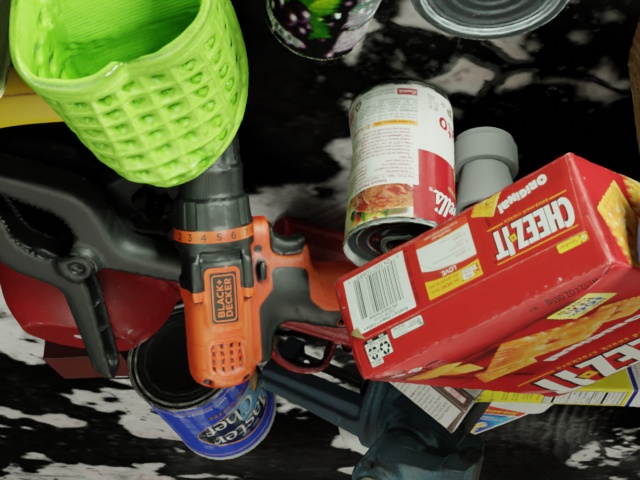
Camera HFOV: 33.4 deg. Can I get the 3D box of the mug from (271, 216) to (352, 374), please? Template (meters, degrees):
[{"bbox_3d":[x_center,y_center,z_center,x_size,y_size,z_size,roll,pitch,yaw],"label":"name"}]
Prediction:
[{"bbox_3d":[-0.006,0.042,0.805,0.081,0.117,0.093,17,176,-15],"label":"mug"}]

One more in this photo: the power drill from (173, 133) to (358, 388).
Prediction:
[{"bbox_3d":[-0.005,0.001,0.719,0.187,0.184,0.057,-5,-166,-13],"label":"power drill"}]

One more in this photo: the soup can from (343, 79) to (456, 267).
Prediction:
[{"bbox_3d":[0.049,-0.038,0.657,0.068,0.102,0.068,2,151,1],"label":"soup can"}]

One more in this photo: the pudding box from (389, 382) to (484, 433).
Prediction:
[{"bbox_3d":[0.093,0.082,0.814,0.090,0.113,0.039,38,122,9],"label":"pudding box"}]

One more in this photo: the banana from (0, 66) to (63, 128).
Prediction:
[{"bbox_3d":[-0.157,-0.088,0.659,0.198,0.037,0.069,-3,175,15],"label":"banana"}]

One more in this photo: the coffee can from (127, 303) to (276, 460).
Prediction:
[{"bbox_3d":[-0.106,0.133,0.986,0.103,0.103,0.140,-3,151,11],"label":"coffee can"}]

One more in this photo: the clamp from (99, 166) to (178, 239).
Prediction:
[{"bbox_3d":[-0.128,-0.022,0.772,0.120,0.039,0.171,0,151,0],"label":"clamp"}]

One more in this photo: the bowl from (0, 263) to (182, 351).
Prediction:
[{"bbox_3d":[-0.190,0.053,0.864,0.162,0.055,0.162,7,163,2],"label":"bowl"}]

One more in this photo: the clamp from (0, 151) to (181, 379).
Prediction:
[{"bbox_3d":[-0.169,0.016,0.750,0.209,0.036,0.165,36,124,-25],"label":"clamp"}]

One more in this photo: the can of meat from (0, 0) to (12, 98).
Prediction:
[{"bbox_3d":[-0.200,-0.097,0.573,0.057,0.102,0.084,16,151,-22],"label":"can of meat"}]

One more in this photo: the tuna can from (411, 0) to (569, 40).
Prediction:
[{"bbox_3d":[0.086,-0.140,0.539,0.086,0.033,0.086,2,152,1],"label":"tuna can"}]

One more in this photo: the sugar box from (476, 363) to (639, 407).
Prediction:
[{"bbox_3d":[0.209,0.089,0.889,0.176,0.093,0.048,-1,152,5],"label":"sugar box"}]

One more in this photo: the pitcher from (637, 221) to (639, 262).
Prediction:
[{"bbox_3d":[0.277,0.031,0.543,0.242,0.145,0.149,22,154,-38],"label":"pitcher"}]

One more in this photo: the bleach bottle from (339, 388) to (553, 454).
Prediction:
[{"bbox_3d":[0.140,0.155,1.051,0.102,0.068,0.251,27,141,-36],"label":"bleach bottle"}]

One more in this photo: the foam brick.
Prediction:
[{"bbox_3d":[-0.204,0.093,0.973,0.078,0.053,0.051,-3,151,12],"label":"foam brick"}]

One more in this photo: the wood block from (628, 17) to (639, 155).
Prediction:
[{"bbox_3d":[0.277,-0.089,0.558,0.206,0.090,0.091,0,151,5],"label":"wood block"}]

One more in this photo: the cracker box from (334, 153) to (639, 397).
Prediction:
[{"bbox_3d":[0.141,0.034,0.632,0.164,0.072,0.213,-31,152,33],"label":"cracker box"}]
